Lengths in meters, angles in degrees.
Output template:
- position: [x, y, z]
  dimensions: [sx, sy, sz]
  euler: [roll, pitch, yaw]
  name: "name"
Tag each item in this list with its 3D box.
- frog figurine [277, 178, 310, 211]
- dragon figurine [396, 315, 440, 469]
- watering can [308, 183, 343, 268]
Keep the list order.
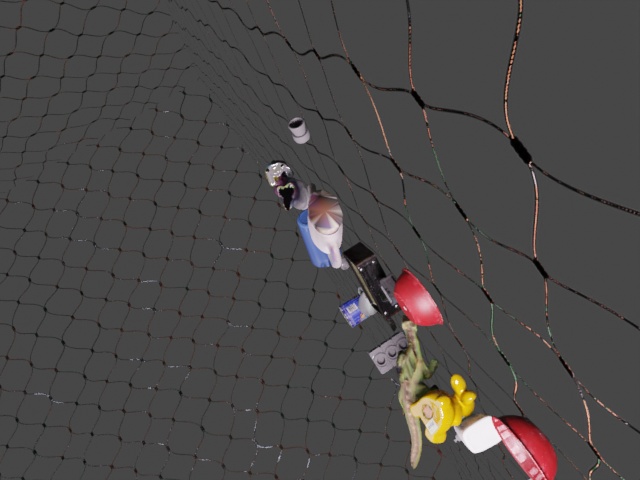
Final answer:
- position: [-0.078, -0.177, 2.042]
  dimensions: [0.139, 0.121, 0.159]
  euler: [44, -155, 30]
  name: "frog figurine"
- position: [0.256, 0.412, 1.487]
  dimensions: [0.238, 0.121, 0.420]
  euler: [54, -145, -41]
  name: "dragon figurine"
- position: [0.005, -0.082, 1.628]
  dimensions: [0.220, 0.104, 0.354]
  euler: [85, 169, -62]
  name: "watering can"
